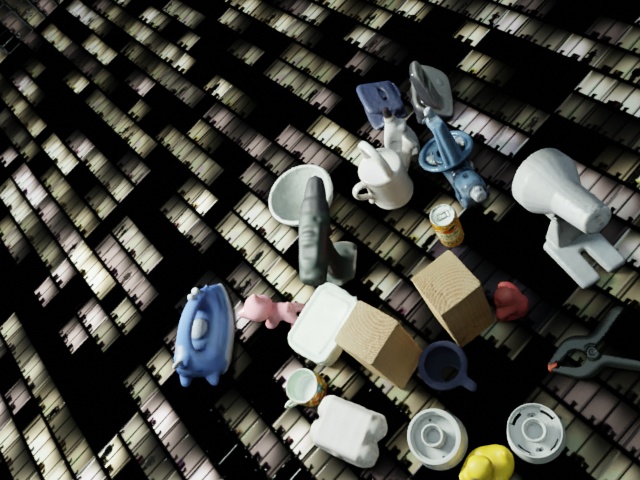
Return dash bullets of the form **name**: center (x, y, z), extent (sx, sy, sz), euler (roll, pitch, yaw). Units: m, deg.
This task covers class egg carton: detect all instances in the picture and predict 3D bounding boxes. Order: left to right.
- **egg carton**: center (0.055, 0.373, 1.117), extent (0.149, 0.070, 0.107), euler (13, 71, 29)

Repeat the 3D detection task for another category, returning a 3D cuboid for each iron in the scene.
- **iron**: center (-0.277, 0.198, 1.314), extent (0.118, 0.142, 0.258), euler (-8, 62, 21)

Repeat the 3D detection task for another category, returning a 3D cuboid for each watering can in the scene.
- **watering can**: center (0.142, -0.162, 1.278), extent (0.100, 0.195, 0.173), euler (24, 76, 32)

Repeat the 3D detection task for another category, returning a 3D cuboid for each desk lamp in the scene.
- **desk lamp**: center (0.464, -0.046, 1.061), extent (0.118, 0.214, 0.202), euler (-36, 56, 4)

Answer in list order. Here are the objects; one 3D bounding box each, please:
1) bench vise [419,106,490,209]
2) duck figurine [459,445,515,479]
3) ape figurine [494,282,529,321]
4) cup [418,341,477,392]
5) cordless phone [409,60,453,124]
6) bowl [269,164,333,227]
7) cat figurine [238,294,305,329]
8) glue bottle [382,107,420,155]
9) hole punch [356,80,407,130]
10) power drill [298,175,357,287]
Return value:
- **bench vise**: center (0.288, -0.181, 1.206), extent (0.121, 0.220, 0.206), euler (-47, 56, -4)
- **duck figurine**: center (0.285, 0.395, 0.991), extent (0.104, 0.086, 0.077), euler (-36, 56, 4)
- **ape figurine**: center (0.359, 0.115, 1.099), extent (0.075, 0.092, 0.078), euler (24, 76, 32)
- **cup**: center (0.249, 0.252, 1.076), extent (0.117, 0.095, 0.092), euler (32, 81, 33)
- **cordless phone**: center (0.249, -0.376, 1.345), extent (0.094, 0.186, 0.147), euler (-13, 60, 18)
- **bowl**: center (-0.036, -0.096, 1.397), extent (0.167, 0.075, 0.167), euler (-10, 61, 19)
- **cat figurine**: center (-0.111, 0.154, 1.276), extent (0.127, 0.118, 0.067), euler (-5, 63, 22)
- **glue bottle**: center (0.175, -0.251, 1.322), extent (0.078, 0.174, 0.037), euler (-10, 61, 20)
- **hole punch**: center (0.154, -0.351, 1.433), extent (0.101, 0.091, 0.108), euler (-27, 57, 10)
- **power drill**: center (0.011, 0.004, 1.242), extent (0.075, 0.209, 0.229), euler (-6, 63, 22)
